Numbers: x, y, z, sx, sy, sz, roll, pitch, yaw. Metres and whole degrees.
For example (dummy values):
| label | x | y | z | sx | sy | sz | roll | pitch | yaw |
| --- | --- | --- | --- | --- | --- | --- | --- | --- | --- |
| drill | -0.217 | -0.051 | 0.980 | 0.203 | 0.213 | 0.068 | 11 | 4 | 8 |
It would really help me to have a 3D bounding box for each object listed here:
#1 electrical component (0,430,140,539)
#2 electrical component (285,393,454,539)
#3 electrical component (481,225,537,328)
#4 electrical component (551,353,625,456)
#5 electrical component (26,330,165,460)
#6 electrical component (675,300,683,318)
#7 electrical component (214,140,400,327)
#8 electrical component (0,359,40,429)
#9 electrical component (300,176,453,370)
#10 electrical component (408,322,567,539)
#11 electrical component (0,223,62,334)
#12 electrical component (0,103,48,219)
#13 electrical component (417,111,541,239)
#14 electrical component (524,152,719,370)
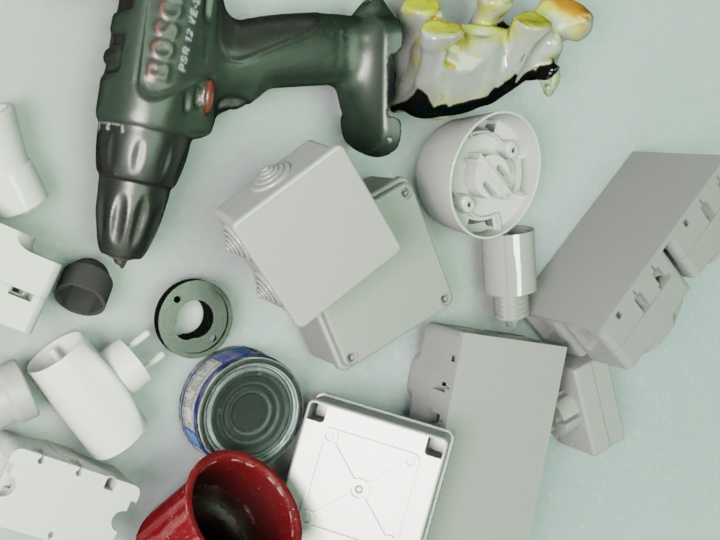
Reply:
| label | x | y | z | sx | sy | sz | roll | pitch | yaw |
| --- | --- | --- | --- | --- | --- | --- | --- | --- | --- |
| electrical component | -0.200 | 0.144 | 0.702 | 0.089 | 0.056 | 0.050 | 27 | 83 | -30 |
| electrical component | 0.003 | 0.158 | 0.793 | 0.109 | 0.056 | 0.108 | 16 | 90 | 8 |
| electrical component | 0.123 | 0.007 | 0.878 | 0.043 | 0.043 | 0.081 | -12 | 104 | -29 |
| electrical component | 0.178 | 0.119 | 0.925 | 0.076 | 0.047 | 0.083 | -24 | 109 | -25 |
| electrical component | -0.167 | 0.072 | 0.718 | 0.079 | 0.044 | 0.077 | -39 | 114 | -20 |
| electrical component | 0.262 | 0.041 | 0.965 | 0.043 | 0.043 | 0.062 | 24 | 86 | -31 |
| electrical component | -0.036 | -0.027 | 0.707 | 0.100 | 0.048 | 0.099 | -38 | 119 | -13 |
| electrical component | -0.234 | 0.084 | 0.685 | 0.046 | 0.040 | 0.040 | -24 | 109 | -19 |
| electrical component | 0.000 | 0.000 | 0.798 | 0.109 | 0.056 | 0.108 | -31 | 111 | -23 |
| electrical component | 0.091 | 0.142 | 0.870 | 0.105 | 0.060 | 0.186 | 10 | 92 | -31 |
| electrical component | -0.237 | -0.005 | 0.662 | 0.089 | 0.050 | 0.055 | 26 | 84 | -30 |
| electrical component | -0.222 | -0.065 | 0.669 | 0.044 | 0.044 | 0.065 | -31 | 116 | -23 |
| electrical component | 0.095 | -0.074 | 0.839 | 0.099 | 0.064 | 0.099 | -5 | 99 | -30 |
| electrical component | 0.232 | -0.010 | 0.904 | 0.186 | 0.105 | 0.060 | -51 | 118 | -15 |
